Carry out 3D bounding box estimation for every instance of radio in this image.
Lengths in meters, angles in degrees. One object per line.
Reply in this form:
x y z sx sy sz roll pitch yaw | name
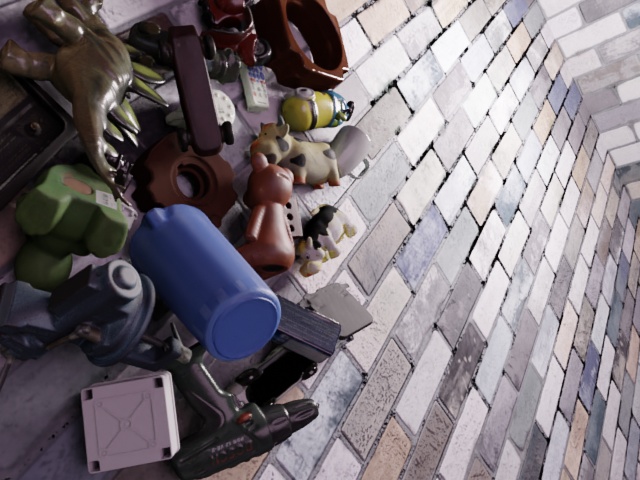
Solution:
-0.426 -0.108 0.670 0.131 0.073 0.229 45 51 -25 | radio

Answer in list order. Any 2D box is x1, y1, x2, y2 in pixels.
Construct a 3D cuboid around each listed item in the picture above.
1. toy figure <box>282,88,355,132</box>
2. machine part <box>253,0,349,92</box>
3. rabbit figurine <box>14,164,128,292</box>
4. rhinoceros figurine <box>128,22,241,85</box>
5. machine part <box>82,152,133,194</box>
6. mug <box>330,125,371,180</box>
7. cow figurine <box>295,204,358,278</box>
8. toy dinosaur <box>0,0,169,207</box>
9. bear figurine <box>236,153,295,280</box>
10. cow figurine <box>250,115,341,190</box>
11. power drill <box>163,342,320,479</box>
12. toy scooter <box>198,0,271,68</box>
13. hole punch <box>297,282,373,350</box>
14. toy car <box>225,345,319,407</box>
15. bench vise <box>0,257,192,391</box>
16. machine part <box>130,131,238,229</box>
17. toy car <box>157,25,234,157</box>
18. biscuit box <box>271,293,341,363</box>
-0.001 -0.271 1.131 0.180 0.082 0.089 -6 81 -48 | toy figure
-0.040 -0.415 1.119 0.201 0.087 0.201 -3 76 -51 | machine part
-0.343 -0.009 0.682 0.121 0.170 0.159 19 24 -42 | rabbit figurine
-0.226 -0.309 0.910 0.190 0.112 0.073 8 103 -28 | rhinoceros figurine
-0.295 -0.101 0.756 0.039 0.139 0.084 -46 115 -15 | machine part
0.057 -0.175 1.166 0.109 0.081 0.107 53 58 -27 | mug
-0.001 -0.003 1.056 0.098 0.068 0.167 53 44 -12 | cow figurine
-0.303 -0.224 0.716 0.198 0.105 0.472 32 30 -38 | toy dinosaur
-0.106 -0.037 0.922 0.120 0.132 0.196 21 55 -56 | bear figurine
-0.050 -0.166 1.048 0.195 0.086 0.127 1 83 -42 | cow figurine
-0.137 0.232 0.810 0.232 0.086 0.207 -27 96 -20 | power drill
-0.178 -0.400 1.001 0.135 0.075 0.184 -15 77 -23 | toy scooter
0.020 0.153 1.030 0.142 0.092 0.116 -20 60 -43 | hole punch
-0.076 0.232 0.922 0.202 0.056 0.073 -30 93 -46 | toy car
-0.270 0.119 0.671 0.240 0.223 0.129 39 18 -43 | bench vise
-0.218 -0.091 0.882 0.179 0.056 0.179 17 65 -40 | machine part
-0.197 -0.232 0.849 0.089 0.053 0.202 -15 98 -18 | toy car
-0.068 0.135 0.906 0.202 0.059 0.063 28 55 -11 | biscuit box
